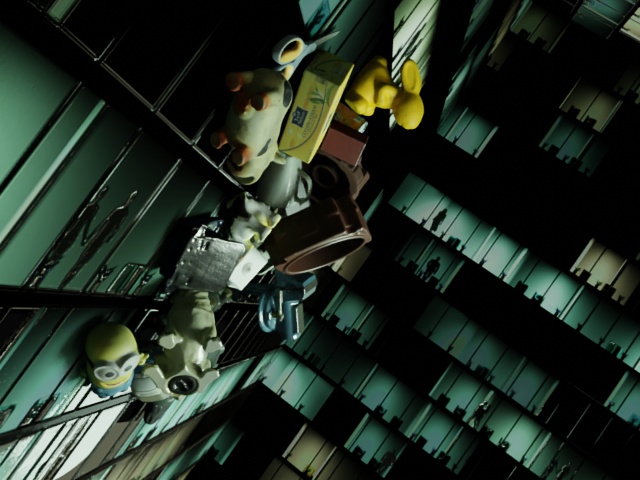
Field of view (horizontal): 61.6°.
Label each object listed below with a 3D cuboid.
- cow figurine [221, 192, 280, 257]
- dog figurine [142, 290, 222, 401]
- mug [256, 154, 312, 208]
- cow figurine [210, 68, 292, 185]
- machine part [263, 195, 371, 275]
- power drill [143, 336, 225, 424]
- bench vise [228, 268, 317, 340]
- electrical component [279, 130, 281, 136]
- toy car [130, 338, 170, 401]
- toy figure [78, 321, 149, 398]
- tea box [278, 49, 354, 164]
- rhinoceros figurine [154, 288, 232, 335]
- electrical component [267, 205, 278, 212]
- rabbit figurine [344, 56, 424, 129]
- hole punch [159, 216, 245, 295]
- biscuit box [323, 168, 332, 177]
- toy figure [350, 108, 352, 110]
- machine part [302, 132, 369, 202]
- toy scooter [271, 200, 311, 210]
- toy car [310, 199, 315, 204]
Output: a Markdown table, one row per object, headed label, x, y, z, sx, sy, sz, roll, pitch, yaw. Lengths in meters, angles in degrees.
| label | x | y | z | sx | sy | sz | roll | pitch | yaw |
| --- | --- | --- | --- | --- | --- | --- | --- | --- | --- |
| cow figurine | -0.151 | -0.023 | 1.014 | 0.167 | 0.098 | 0.068 | -37 | -166 | 51 |
| dog figurine | -0.237 | 0.161 | 0.950 | 0.172 | 0.121 | 0.191 | -60 | -156 | 23 |
| mug | -0.065 | -0.121 | 1.027 | 0.081 | 0.110 | 0.107 | -35 | 145 | -49 |
| cow figurine | -0.095 | -0.164 | 0.799 | 0.127 | 0.085 | 0.194 | -36 | 159 | -44 |
| machine part | -0.002 | -0.003 | 1.101 | 0.201 | 0.087 | 0.201 | -24 | 167 | 7 |
| power drill | -0.339 | 0.328 | 1.328 | 0.207 | 0.086 | 0.231 | -27 | 149 | -54 |
| bench vise | -0.128 | 0.130 | 1.304 | 0.129 | 0.241 | 0.223 | -47 | 135 | -50 |
| electrical component | -0.102 | -0.155 | 0.955 | 0.094 | 0.021 | 0.063 | -61 | 169 | 30 |
| toy car | -0.308 | 0.245 | 0.995 | 0.161 | 0.109 | 0.103 | 93 | -11 | -66 |
| toy figure | -0.338 | 0.196 | 0.858 | 0.082 | 0.089 | 0.180 | -42 | 172 | -35 |
| tea box | -0.009 | -0.233 | 0.945 | 0.098 | 0.068 | 0.169 | -66 | -177 | -45 |
| rhinoceros figurine | -0.258 | 0.135 | 1.078 | 0.112 | 0.073 | 0.190 | -47 | 176 | 24 |
| electrical component | -0.126 | -0.052 | 1.117 | 0.078 | 0.045 | 0.102 | -55 | 170 | -9 |
| rabbit figurine | 0.167 | -0.326 | 1.218 | 0.162 | 0.173 | 0.122 | -52 | 167 | 8 |
| hole punch | -0.208 | 0.019 | 0.909 | 0.115 | 0.092 | 0.142 | 13 | 119 | -47 |
| biscuit box | 0.046 | -0.174 | 1.191 | 0.059 | 0.063 | 0.202 | -12 | 142 | -16 |
| toy figure | 0.032 | -0.232 | 1.223 | 0.064 | 0.058 | 0.154 | -79 | -171 | -50 |
| machine part | 0.016 | -0.144 | 1.134 | 0.056 | 0.179 | 0.179 | -52 | 170 | -35 |
| toy scooter | -0.064 | -0.075 | 1.265 | 0.135 | 0.075 | 0.184 | -57 | 165 | 4 |
| toy car | -0.011 | -0.117 | 1.357 | 0.056 | 0.073 | 0.201 | -48 | 168 | -36 |
